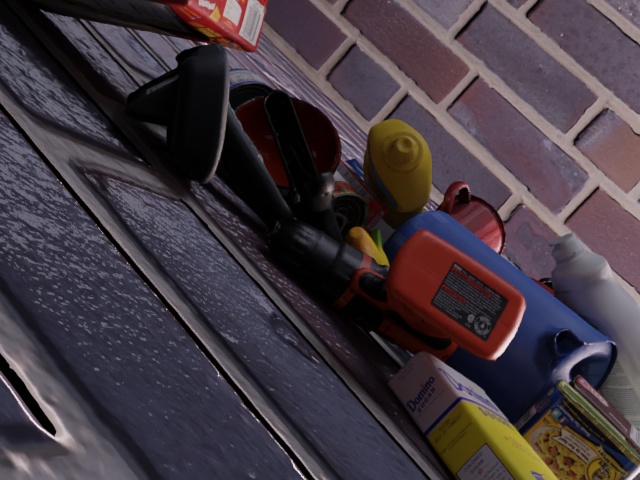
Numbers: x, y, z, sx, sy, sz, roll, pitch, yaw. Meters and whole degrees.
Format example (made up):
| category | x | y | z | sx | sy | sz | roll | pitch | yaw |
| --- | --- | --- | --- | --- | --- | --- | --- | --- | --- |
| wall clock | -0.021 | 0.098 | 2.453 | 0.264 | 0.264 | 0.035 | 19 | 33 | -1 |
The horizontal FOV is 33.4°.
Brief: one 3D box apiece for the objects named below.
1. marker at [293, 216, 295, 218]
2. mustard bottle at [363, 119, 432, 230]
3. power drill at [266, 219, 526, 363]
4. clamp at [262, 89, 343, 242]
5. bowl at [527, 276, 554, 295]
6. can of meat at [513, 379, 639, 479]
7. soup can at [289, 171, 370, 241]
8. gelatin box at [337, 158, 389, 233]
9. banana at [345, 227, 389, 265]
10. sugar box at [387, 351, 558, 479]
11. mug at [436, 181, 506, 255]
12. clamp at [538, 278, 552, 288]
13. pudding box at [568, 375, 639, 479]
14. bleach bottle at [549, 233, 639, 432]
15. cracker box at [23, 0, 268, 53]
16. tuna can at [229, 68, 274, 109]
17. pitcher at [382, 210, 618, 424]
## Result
| category | x | y | z | sx | sy | sz | roll | pitch | yaw |
| --- | --- | --- | --- | --- | --- | --- | --- | --- | --- |
| marker | -0.007 | 0.001 | 1.004 | 0.121 | 0.020 | 0.020 | 34 | 13 | -47 |
| mustard bottle | 0.080 | -0.073 | 1.102 | 0.191 | 0.058 | 0.096 | 86 | -16 | -80 |
| power drill | 0.056 | 0.035 | 0.810 | 0.184 | 0.057 | 0.188 | 32 | -11 | -13 |
| clamp | -0.005 | -0.033 | 0.904 | 0.120 | 0.039 | 0.171 | -110 | -179 | -48 |
| bowl | 0.227 | 0.097 | 1.169 | 0.162 | 0.055 | 0.162 | 36 | -39 | 36 |
| can of meat | 0.208 | 0.181 | 0.896 | 0.102 | 0.084 | 0.057 | 44 | 10 | 8 |
| soup can | -0.004 | -0.044 | 1.073 | 0.068 | 0.068 | 0.102 | 34 | 12 | -45 |
| gelatin box | 0.021 | -0.034 | 1.118 | 0.030 | 0.073 | 0.089 | 34 | 12 | -46 |
| banana | 0.043 | 0.025 | 0.982 | 0.197 | 0.037 | 0.069 | 3 | 71 | -84 |
| sugar box | 0.125 | 0.158 | 0.764 | 0.093 | 0.048 | 0.176 | 36 | 13 | -39 |
| mug | 0.153 | -0.008 | 1.207 | 0.093 | 0.117 | 0.081 | 14 | 24 | 28 |
| clamp | 0.285 | 0.160 | 1.337 | 0.210 | 0.036 | 0.164 | 75 | 12 | -63 |
| pudding box | 0.236 | 0.191 | 0.945 | 0.113 | 0.090 | 0.039 | 46 | 21 | 8 |
| bleach bottle | 0.304 | 0.108 | 1.065 | 0.251 | 0.068 | 0.103 | 61 | -22 | -5 |
| cracker box | -0.166 | -0.218 | 0.863 | 0.214 | 0.072 | 0.164 | 14 | 1 | 15 |
| tuna can | -0.082 | -0.124 | 1.044 | 0.086 | 0.086 | 0.034 | 32 | 12 | -50 |
| pitcher | 0.166 | 0.086 | 1.079 | 0.144 | 0.149 | 0.243 | 7 | 31 | -50 |
